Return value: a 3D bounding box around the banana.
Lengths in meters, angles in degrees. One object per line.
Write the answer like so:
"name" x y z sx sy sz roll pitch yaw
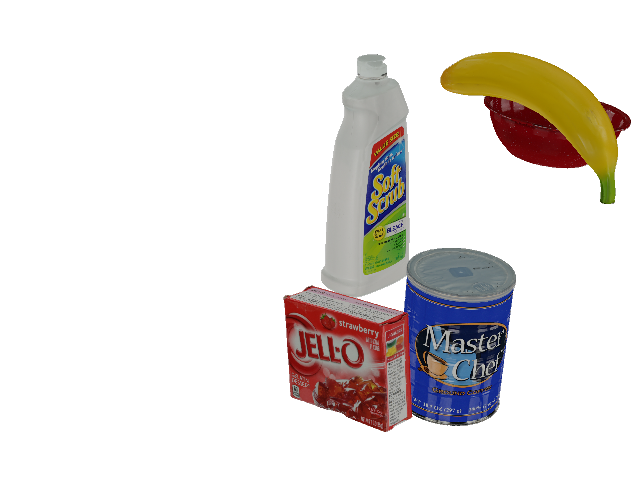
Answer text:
"banana" 0.167 -0.108 0.837 0.037 0.070 0.198 3 32 -43

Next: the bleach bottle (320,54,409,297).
"bleach bottle" 0.049 -0.071 1.143 0.102 0.251 0.068 -20 30 -36

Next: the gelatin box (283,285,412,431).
"gelatin box" 0.016 0.075 0.690 0.089 0.073 0.030 13 24 42

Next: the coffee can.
"coffee can" 0.129 0.091 1.028 0.103 0.140 0.103 2 25 -1

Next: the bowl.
"bowl" 0.258 -0.121 1.186 0.162 0.055 0.162 5 23 -2
